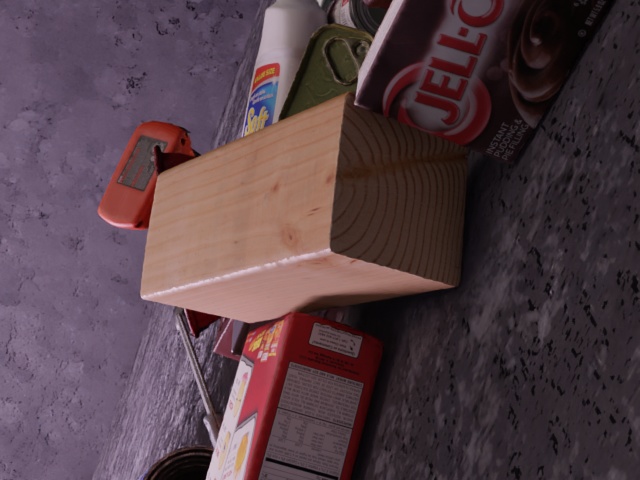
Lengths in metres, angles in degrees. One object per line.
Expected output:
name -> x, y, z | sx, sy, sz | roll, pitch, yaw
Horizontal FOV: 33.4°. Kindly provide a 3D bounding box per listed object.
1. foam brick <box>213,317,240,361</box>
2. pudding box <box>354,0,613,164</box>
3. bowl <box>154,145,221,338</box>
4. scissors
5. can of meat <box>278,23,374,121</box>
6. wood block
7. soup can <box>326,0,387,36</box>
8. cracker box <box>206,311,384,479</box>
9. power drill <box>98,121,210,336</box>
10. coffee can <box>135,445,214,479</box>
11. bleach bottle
foam brick -> -0.069, 0.081, 1.066 | 0.078, 0.051, 0.053 | 121, 164, -49
pudding box -> 0.079, -0.102, 0.525 | 0.039, 0.090, 0.114 | -85, 18, -54
bowl -> -0.092, -0.004, 0.872 | 0.162, 0.055, 0.162 | 168, 90, -86
scissors -> -0.080, 0.163, 0.846 | 0.096, 0.016, 0.202 | 99, 150, -52
can of meat -> 0.017, -0.107, 0.846 | 0.102, 0.057, 0.084 | -69, -21, -6
wood block -> -0.017, -0.010, 0.644 | 0.207, 0.090, 0.090 | -15, 64, 52
soup can -> 0.045, -0.186, 0.889 | 0.102, 0.068, 0.068 | -173, 101, -79
cracker box -> -0.031, 0.163, 0.696 | 0.164, 0.072, 0.213 | 145, 141, -74
power drill -> -0.128, -0.015, 1.015 | 0.187, 0.057, 0.184 | 41, -112, -57
coffee can -> -0.117, 0.237, 0.917 | 0.140, 0.102, 0.102 | 132, 154, -65
bleach bottle -> -0.033, -0.105, 0.932 | 0.103, 0.068, 0.251 | -148, 61, -62
